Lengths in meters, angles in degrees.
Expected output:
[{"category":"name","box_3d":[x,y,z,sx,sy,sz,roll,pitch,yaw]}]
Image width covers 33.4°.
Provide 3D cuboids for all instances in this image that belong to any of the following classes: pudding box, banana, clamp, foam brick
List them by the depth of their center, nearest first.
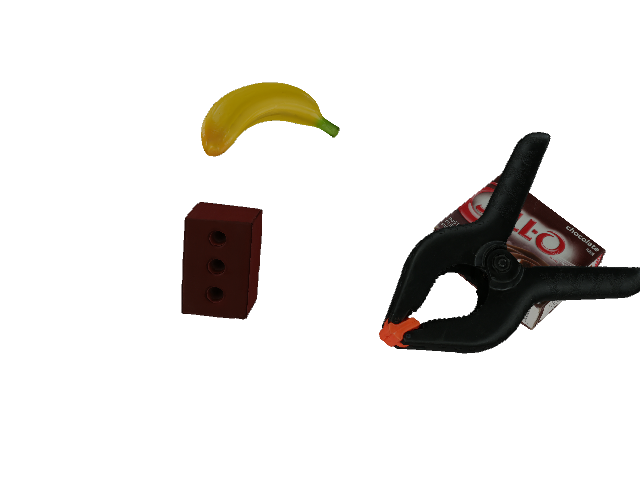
[{"category":"clamp","box_3d":[0.117,0.023,0.659,0.171,0.120,0.039,-41,-13,-14]},{"category":"foam brick","box_3d":[-0.076,0.015,0.825,0.053,0.078,0.051,5,14,6]},{"category":"pudding box","box_3d":[0.160,0.007,0.876,0.089,0.113,0.039,-37,-23,-28]},{"category":"banana","box_3d":[-0.056,-0.120,1.011,0.070,0.037,0.197,42,33,22]}]
